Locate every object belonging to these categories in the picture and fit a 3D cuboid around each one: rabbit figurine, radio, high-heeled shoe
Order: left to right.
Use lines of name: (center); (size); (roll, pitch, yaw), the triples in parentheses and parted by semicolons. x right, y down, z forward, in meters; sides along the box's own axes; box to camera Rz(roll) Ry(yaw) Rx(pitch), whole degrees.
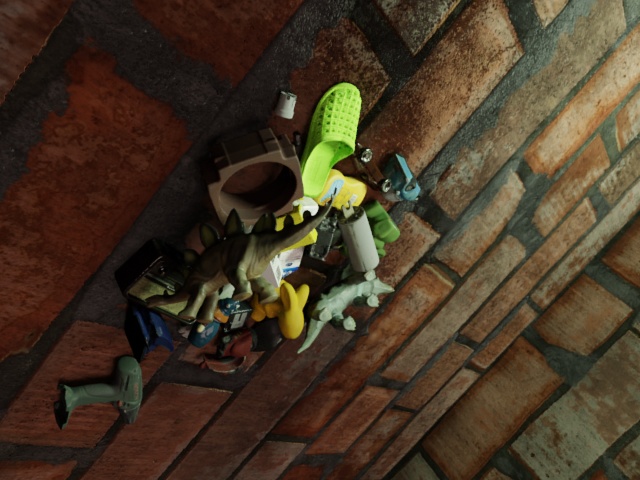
radio: (-0.338, 0.099, 1.233); (0.131, 0.073, 0.229); (-45, 142, 3)
high-heeled shoe: (-0.113, 0.251, 1.600); (0.249, 0.086, 0.145); (-26, -178, 12)
rabbit figurine: (-0.091, 0.181, 1.445); (0.122, 0.173, 0.162); (12, 121, -41)
rabbit figurine: (0.132, -0.011, 1.529); (0.170, 0.121, 0.159); (-34, 152, 11)

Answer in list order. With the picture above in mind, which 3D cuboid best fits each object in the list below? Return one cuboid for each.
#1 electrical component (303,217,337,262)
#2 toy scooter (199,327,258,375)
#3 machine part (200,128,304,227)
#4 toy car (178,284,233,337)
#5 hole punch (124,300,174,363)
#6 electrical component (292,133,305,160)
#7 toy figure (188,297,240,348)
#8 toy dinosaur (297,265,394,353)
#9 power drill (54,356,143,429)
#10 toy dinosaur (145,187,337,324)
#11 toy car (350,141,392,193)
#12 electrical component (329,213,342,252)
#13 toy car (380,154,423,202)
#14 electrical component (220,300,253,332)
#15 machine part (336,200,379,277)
electrical component: (-0.003, -0.004, 1.380); (0.058, 0.134, 0.115); (18, 85, -6)
toy scooter: (-0.262, 0.316, 1.503); (0.135, 0.075, 0.183); (4, 127, -41)
machine part: (-0.143, -0.129, 1.150); (0.201, 0.087, 0.201); (-20, 146, -8)
toy car: (-0.277, 0.176, 1.370); (0.201, 0.056, 0.073); (-46, 142, 3)
hole punch: (-0.392, 0.206, 1.246); (0.092, 0.142, 0.115); (-10, 145, -32)
electrical component: (-0.064, -0.200, 1.234); (0.063, 0.021, 0.093); (-23, 138, -22)
toy figure: (-0.261, 0.194, 1.317); (0.058, 0.064, 0.154); (41, 91, -8)
toy dinosaur: (0.043, 0.181, 1.522); (0.405, 0.192, 0.131); (-30, 97, -29)
power drill: (-0.542, 0.401, 1.334); (0.207, 0.086, 0.231); (-1, 124, -36)
toy dinosaur: (-0.162, 0.038, 1.098); (0.472, 0.198, 0.105); (-21, 157, 14)
toy car: (0.112, -0.184, 1.346); (0.053, 0.089, 0.202); (-47, 143, -1)
electrical component: (0.039, -0.018, 1.473); (0.078, 0.045, 0.102); (21, 110, -50)
toy car: (0.209, -0.155, 1.460); (0.103, 0.109, 0.161); (-25, 156, 14)
electrical component: (-0.221, 0.186, 1.437); (0.075, 0.048, 0.119); (-1, 127, -41)
machine part: (0.101, -0.001, 1.402); (0.079, 0.079, 0.242); (-32, 126, -14)
